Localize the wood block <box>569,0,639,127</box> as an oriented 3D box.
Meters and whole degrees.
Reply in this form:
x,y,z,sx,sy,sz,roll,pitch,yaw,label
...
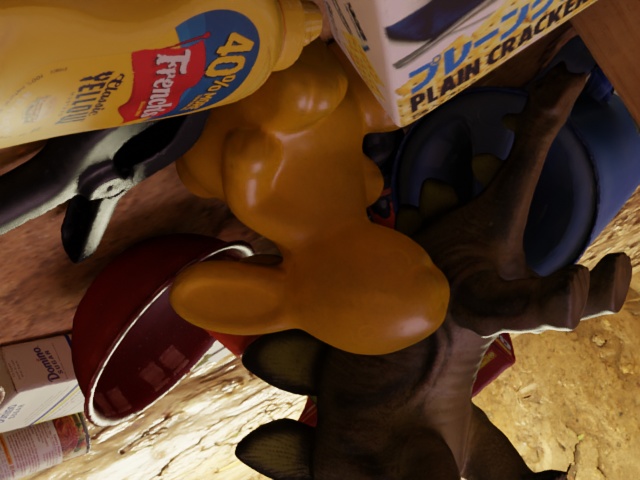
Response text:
x,y,z,sx,sy,sz,roll,pitch,yaw,label
0.195,-0.104,0.548,0.090,0.206,0.090,-35,163,22,wood block

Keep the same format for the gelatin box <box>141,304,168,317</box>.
x,y,z,sx,sy,sz,roll,pitch,yaw,label
-0.109,0.045,0.840,0.089,0.030,0.073,-22,163,-21,gelatin box

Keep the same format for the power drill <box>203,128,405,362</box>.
x,y,z,sx,sy,sz,roll,pitch,yaw,label
-0.005,0.001,0.726,0.187,0.057,0.184,-47,158,-8,power drill

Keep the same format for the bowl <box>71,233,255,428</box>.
x,y,z,sx,sy,sz,roll,pitch,yaw,label
-0.118,0.050,0.735,0.162,0.055,0.162,-45,162,-19,bowl

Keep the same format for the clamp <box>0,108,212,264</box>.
x,y,z,sx,sy,sz,roll,pitch,yaw,label
-0.122,-0.036,0.531,0.172,0.039,0.120,-43,165,32,clamp

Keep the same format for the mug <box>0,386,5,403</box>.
x,y,z,sx,sy,sz,roll,pitch,yaw,label
-0.227,0.062,0.577,0.093,0.081,0.117,-16,161,-40,mug

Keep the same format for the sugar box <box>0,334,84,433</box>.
x,y,z,sx,sy,sz,roll,pitch,yaw,label
-0.201,0.109,0.861,0.093,0.048,0.175,-39,159,34,sugar box

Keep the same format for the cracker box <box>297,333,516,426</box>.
x,y,z,sx,sy,sz,roll,pitch,yaw,label
0.065,0.094,0.826,0.164,0.072,0.213,-44,-179,12,cracker box

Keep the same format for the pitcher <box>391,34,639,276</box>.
x,y,z,sx,sy,sz,roll,pitch,yaw,label
0.161,-0.058,0.747,0.149,0.145,0.242,-14,-176,29,pitcher

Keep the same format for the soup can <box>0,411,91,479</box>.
x,y,z,sx,sy,sz,roll,pitch,yaw,label
-0.258,0.171,0.917,0.102,0.068,0.069,-20,163,-26,soup can

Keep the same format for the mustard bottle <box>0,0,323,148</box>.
x,y,z,sx,sy,sz,roll,pitch,yaw,label
-0.074,-0.080,0.426,0.191,0.058,0.096,-16,161,-40,mustard bottle

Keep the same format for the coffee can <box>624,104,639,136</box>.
x,y,z,sx,sy,sz,roll,pitch,yaw,label
0.263,-0.075,0.629,0.140,0.103,0.102,-26,167,17,coffee can

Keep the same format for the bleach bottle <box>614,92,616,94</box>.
x,y,z,sx,sy,sz,roll,pitch,yaw,label
0.185,-0.050,0.964,0.067,0.102,0.251,-24,172,-39,bleach bottle
